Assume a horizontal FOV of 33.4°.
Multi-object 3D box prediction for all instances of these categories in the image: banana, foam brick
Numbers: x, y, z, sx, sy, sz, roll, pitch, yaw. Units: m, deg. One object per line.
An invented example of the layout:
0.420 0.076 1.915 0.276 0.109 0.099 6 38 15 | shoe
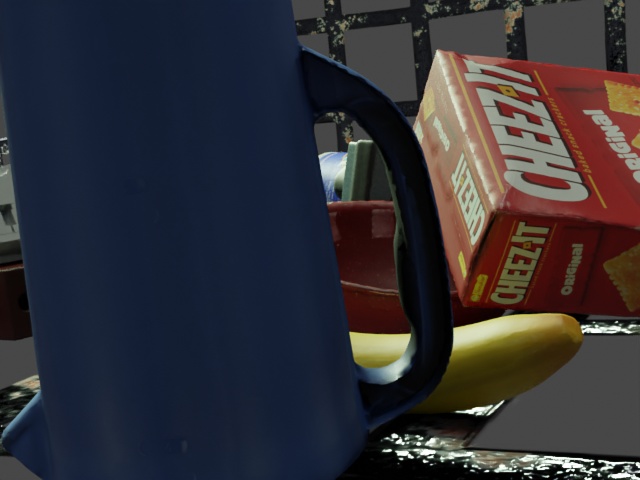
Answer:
0.023 0.053 0.495 0.198 0.069 0.037 6 50 24 | banana
-0.215 0.041 0.802 0.051 0.053 0.078 1 10 43 | foam brick

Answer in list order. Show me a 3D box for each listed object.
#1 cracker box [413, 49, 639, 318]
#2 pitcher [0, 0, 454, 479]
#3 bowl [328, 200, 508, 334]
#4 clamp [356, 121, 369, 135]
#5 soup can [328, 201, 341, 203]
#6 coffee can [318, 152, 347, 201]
0.173 -0.032 0.601 0.213 0.072 0.164 5 37 -11 | cracker box
-0.048 -0.024 0.420 0.145 0.243 0.148 6 18 42 | pitcher
0.047 0.026 0.632 0.162 0.055 0.162 3 20 -1 | bowl
0.113 -0.058 1.055 0.210 0.036 0.164 19 -27 9 | clamp
-0.006 0.001 0.909 0.102 0.068 0.068 -2 8 22 | soup can
0.064 -0.033 0.988 0.141 0.103 0.102 1 9 41 | coffee can
